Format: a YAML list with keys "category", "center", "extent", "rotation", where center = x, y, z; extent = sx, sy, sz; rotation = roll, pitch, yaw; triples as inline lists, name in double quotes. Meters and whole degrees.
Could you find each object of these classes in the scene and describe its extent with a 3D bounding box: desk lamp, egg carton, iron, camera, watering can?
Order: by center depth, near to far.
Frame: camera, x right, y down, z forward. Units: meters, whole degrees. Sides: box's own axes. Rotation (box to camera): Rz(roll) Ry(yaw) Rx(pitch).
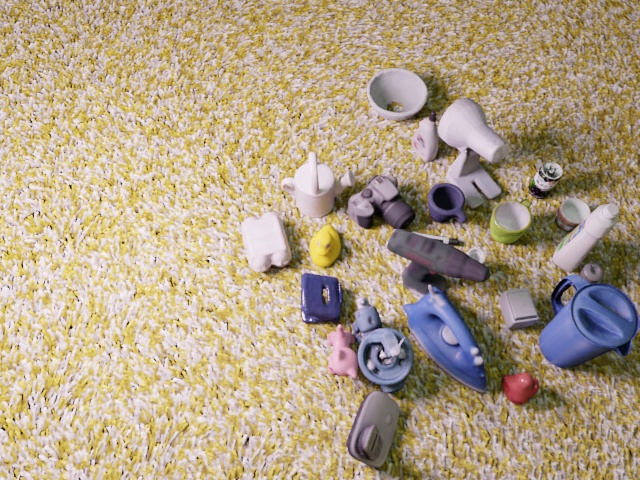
- category: "iron"
  center: [0.300, 0.214, 1.267]
  extent: [0.119, 0.141, 0.258]
  rotation: [-31, 68, -13]
- category: "egg carton"
  center: [-0.134, 0.005, 1.406]
  extent: [0.107, 0.069, 0.150]
  rotation: [-16, 66, -7]
- category: "watering can"
  center: [-0.005, -0.145, 1.408]
  extent: [0.173, 0.194, 0.101]
  rotation: [-21, 66, -9]
- category: "camera"
  center: [0.162, -0.084, 1.431]
  extent: [0.143, 0.101, 0.136]
  rotation: [-36, 70, -16]
- category: "desk lamp"
  center: [0.386, -0.221, 1.433]
  extent: [0.118, 0.213, 0.203]
  rotation: [-29, 68, -13]

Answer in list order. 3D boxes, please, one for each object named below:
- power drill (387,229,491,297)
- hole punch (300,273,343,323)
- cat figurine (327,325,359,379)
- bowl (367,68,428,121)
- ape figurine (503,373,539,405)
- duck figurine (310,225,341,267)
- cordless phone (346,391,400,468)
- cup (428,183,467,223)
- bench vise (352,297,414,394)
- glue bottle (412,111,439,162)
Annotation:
- category: "power drill"
  center: [0.258, 0.063, 1.302]
  extent: [0.229, 0.208, 0.076]
  rotation: [26, 68, 12]
- category: "hole punch"
  center: [0.003, 0.133, 1.334]
  extent: [0.101, 0.091, 0.108]
  rotation: [-2, 65, -1]
- category: "cat figurine"
  center: [0.050, 0.250, 1.263]
  extent: [0.067, 0.118, 0.128]
  rotation: [-4, 65, -2]
- category: "bowl"
  center: [0.211, -0.391, 1.590]
  extent: [0.167, 0.075, 0.167]
  rotation: [0, 65, 0]
- category: "ape figurine"
  center: [0.440, 0.315, 1.247]
  extent: [0.077, 0.092, 0.076]
  rotation: [28, 68, 13]
- category: "duck figurine"
  center: [0.013, 0.005, 1.397]
  extent: [0.077, 0.086, 0.104]
  rotation: [13, 65, 6]
- category: "cordless phone"
  center: [0.113, 0.378, 1.166]
  extent: [0.094, 0.185, 0.148]
  rotation: [17, 66, 8]
- category: "cup"
  center: [0.318, -0.074, 1.429]
  extent: [0.092, 0.095, 0.117]
  rotation: [-35, 69, -15]
- category: "bench vise"
  center: [0.118, 0.216, 1.223]
  extent: [0.122, 0.220, 0.207]
  rotation: [-36, 70, -15]
- category: "glue bottle"
  center: [0.279, -0.277, 1.482]
  extent: [0.037, 0.173, 0.078]
  rotation: [-31, 68, -13]
